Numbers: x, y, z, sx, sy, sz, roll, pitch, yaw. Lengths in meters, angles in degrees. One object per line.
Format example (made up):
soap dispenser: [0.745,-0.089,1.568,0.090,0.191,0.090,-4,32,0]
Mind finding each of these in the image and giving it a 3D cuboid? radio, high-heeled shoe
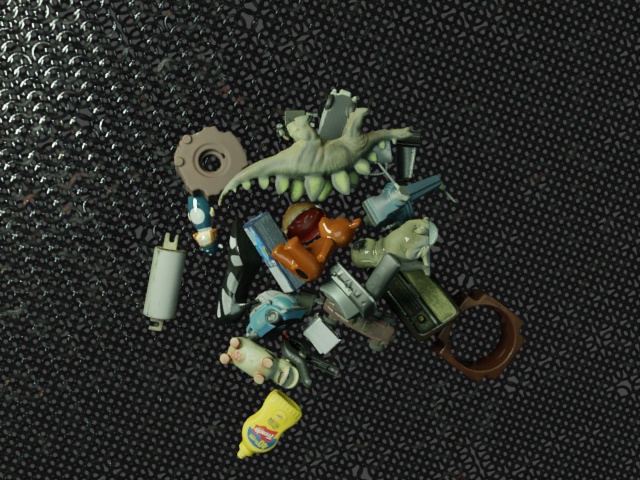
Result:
radio: [0.227,0.131,1.325,0.131,0.073,0.230,-37,72,0]
high-heeled shoe: [-0.220,0.081,1.341,0.145,0.086,0.248,-20,74,31]

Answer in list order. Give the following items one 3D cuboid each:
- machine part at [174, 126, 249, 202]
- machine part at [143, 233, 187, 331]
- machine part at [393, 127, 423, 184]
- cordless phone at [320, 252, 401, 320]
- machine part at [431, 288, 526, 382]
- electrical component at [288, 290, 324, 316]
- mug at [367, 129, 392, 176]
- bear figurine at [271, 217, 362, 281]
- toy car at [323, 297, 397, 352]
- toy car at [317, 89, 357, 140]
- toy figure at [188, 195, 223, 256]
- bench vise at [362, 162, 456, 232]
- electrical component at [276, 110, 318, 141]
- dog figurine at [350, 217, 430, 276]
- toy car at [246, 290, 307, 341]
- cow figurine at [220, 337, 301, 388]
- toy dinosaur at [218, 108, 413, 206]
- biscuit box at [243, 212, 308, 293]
machine part: [-0.258,-0.183,1.283,0.179,0.056,0.179,2,80,-11]
machine part: [-0.377,0.104,1.309,0.079,0.079,0.243,10,93,-6]
machine part: [0.217,-0.210,1.351,0.084,0.039,0.138,6,93,-11]
cordless phone: [0.097,0.081,1.243,0.147,0.088,0.184,47,122,26]
machine part: [0.402,0.242,1.383,0.201,0.087,0.201,36,91,-5]
electrical component: [-0.039,0.162,1.370,0.094,0.021,0.063,14,94,-7]
mug: [0.122,-0.213,1.326,0.107,0.081,0.109,-5,99,8]
bear figurine: [0.000,-0.001,1.280,0.132,0.120,0.196,43,67,-14]
toy car: [0.093,0.195,1.320,0.202,0.053,0.089,27,100,24]
toy car: [0.030,-0.271,1.321,0.073,0.056,0.201,20,92,0]
toy figure: [-0.286,-0.033,1.316,0.058,0.064,0.154,-19,98,-47]
bench vise: [0.205,-0.102,1.287,0.241,0.223,0.129,-25,69,-19]
electrical component: [-0.056,-0.280,1.317,0.102,0.045,0.078,4,96,-5]
dog figurine: [0.158,0.013,1.241,0.191,0.121,0.172,0,140,10]
toy car: [-0.118,0.178,1.326,0.161,0.109,0.103,-38,64,31]
cow figurine: [-0.138,0.308,1.337,0.195,0.127,0.085,27,92,7]
toy dinosaur: [-0.015,-0.187,1.244,0.472,0.105,0.198,-11,92,1]
biscuit box: [-0.106,0.031,1.324,0.063,0.059,0.202,-36,98,-32]
